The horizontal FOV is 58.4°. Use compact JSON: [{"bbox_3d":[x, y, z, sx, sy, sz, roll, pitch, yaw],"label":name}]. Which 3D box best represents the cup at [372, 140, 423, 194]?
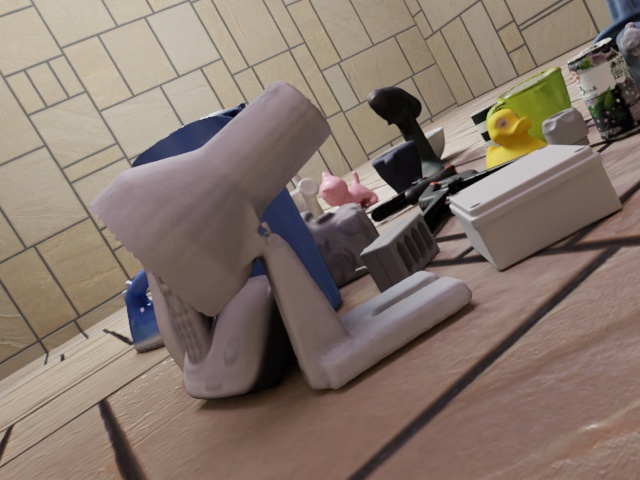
[{"bbox_3d":[0.154,-0.124,1.070,0.091,0.095,0.118,-27,8,20],"label":"cup"}]

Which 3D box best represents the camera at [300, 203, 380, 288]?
[{"bbox_3d":[0.007,0.003,0.745,0.143,0.101,0.137,-28,7,14],"label":"camera"}]

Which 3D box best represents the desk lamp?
[{"bbox_3d":[-0.032,0.004,0.434,0.203,0.213,0.118,-31,7,-8],"label":"desk lamp"}]

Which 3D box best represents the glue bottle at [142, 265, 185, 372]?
[{"bbox_3d":[-0.173,0.071,0.686,0.037,0.173,0.078,-22,11,45],"label":"glue bottle"}]

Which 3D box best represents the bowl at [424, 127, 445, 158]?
[{"bbox_3d":[0.227,-0.192,1.337,0.167,0.075,0.167,-29,7,4],"label":"bowl"}]

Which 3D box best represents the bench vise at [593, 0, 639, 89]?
[{"bbox_3d":[0.415,-0.298,0.739,0.121,0.220,0.208,-27,8,21],"label":"bench vise"}]

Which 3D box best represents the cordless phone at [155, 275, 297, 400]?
[{"bbox_3d":[-0.100,0.048,0.513,0.147,0.185,0.094,-22,11,47],"label":"cordless phone"}]

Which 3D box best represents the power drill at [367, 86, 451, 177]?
[{"bbox_3d":[0.181,-0.219,1.162,0.075,0.208,0.230,-26,8,25],"label":"power drill"}]

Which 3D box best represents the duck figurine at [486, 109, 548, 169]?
[{"bbox_3d":[0.254,-0.133,0.768,0.077,0.086,0.104,-32,8,-16],"label":"duck figurine"}]

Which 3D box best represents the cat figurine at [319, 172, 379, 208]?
[{"bbox_3d":[0.052,-0.107,1.264,0.128,0.118,0.067,-35,9,-35],"label":"cat figurine"}]

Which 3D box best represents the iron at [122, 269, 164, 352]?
[{"bbox_3d":[-0.280,0.104,1.016,0.257,0.141,0.119,-26,8,29],"label":"iron"}]

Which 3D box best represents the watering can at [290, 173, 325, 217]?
[{"bbox_3d":[-0.050,-0.070,1.098,0.172,0.194,0.101,-24,9,38],"label":"watering can"}]
